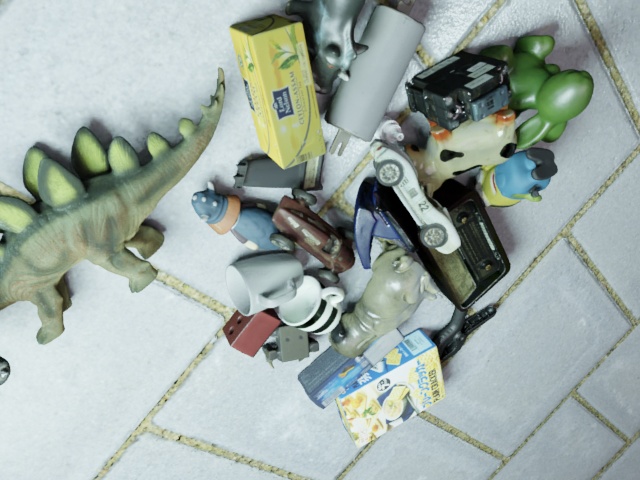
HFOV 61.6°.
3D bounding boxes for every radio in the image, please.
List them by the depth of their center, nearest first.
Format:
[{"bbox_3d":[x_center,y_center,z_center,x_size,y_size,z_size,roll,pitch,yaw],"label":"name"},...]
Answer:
[{"bbox_3d":[0.245,0.010,0.956,0.131,0.073,0.229,-39,127,-2],"label":"radio"}]

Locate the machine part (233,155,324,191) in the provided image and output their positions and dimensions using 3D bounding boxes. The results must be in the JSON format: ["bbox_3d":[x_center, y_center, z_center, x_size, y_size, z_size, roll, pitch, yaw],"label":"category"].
[{"bbox_3d":[-0.056,-0.097,0.771,0.139,0.039,0.084,-10,128,-24],"label":"machine part"}]

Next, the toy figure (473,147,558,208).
[{"bbox_3d":[0.320,-0.096,0.880,0.089,0.180,0.082,20,75,-10],"label":"toy figure"}]

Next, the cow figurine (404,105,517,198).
[{"bbox_3d":[0.204,-0.133,0.830,0.195,0.085,0.127,-15,124,11],"label":"cow figurine"}]

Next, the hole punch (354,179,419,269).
[{"bbox_3d":[0.086,-0.029,0.827,0.092,0.142,0.115,-26,110,23],"label":"hole punch"}]

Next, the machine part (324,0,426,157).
[{"bbox_3d":[0.074,-0.226,0.740,0.079,0.079,0.243,16,107,-32],"label":"machine part"}]

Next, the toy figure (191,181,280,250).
[{"bbox_3d":[-0.117,-0.029,0.762,0.154,0.064,0.058,23,131,-33],"label":"toy figure"}]

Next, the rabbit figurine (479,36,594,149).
[{"bbox_3d":[0.327,-0.217,0.812,0.121,0.170,0.158,-13,121,-19],"label":"rabbit figurine"}]

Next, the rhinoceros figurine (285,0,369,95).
[{"bbox_3d":[0.019,-0.268,0.659,0.073,0.112,0.190,-28,158,-34],"label":"rhinoceros figurine"}]

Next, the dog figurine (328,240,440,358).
[{"bbox_3d":[0.087,0.109,0.877,0.190,0.121,0.172,-42,145,-6],"label":"dog figurine"}]

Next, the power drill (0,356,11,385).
[{"bbox_3d":[-0.459,0.066,0.587,0.232,0.086,0.207,-1,116,15],"label":"power drill"}]

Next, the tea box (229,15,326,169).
[{"bbox_3d":[-0.053,-0.189,0.684,0.068,0.098,0.169,-23,123,-15],"label":"tea box"}]

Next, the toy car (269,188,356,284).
[{"bbox_3d":[-0.002,-0.002,0.804,0.202,0.053,0.089,41,74,-52],"label":"toy car"}]

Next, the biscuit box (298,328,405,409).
[{"bbox_3d":[0.055,0.214,0.981,0.203,0.063,0.059,-40,127,-1],"label":"biscuit box"}]

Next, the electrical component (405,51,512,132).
[{"bbox_3d":[0.205,-0.215,0.776,0.115,0.134,0.058,-31,127,-7],"label":"electrical component"}]

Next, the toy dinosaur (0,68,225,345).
[{"bbox_3d":[-0.280,-0.023,0.656,0.471,0.105,0.198,-36,126,-4],"label":"toy dinosaur"}]

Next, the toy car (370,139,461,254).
[{"bbox_3d":[0.138,-0.065,0.787,0.056,0.073,0.201,-33,106,14],"label":"toy car"}]

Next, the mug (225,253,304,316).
[{"bbox_3d":[-0.073,0.061,0.812,0.107,0.110,0.080,-22,115,-31],"label":"mug"}]

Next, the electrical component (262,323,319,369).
[{"bbox_3d":[-0.054,0.179,0.922,0.102,0.045,0.078,-13,93,-23],"label":"electrical component"}]
